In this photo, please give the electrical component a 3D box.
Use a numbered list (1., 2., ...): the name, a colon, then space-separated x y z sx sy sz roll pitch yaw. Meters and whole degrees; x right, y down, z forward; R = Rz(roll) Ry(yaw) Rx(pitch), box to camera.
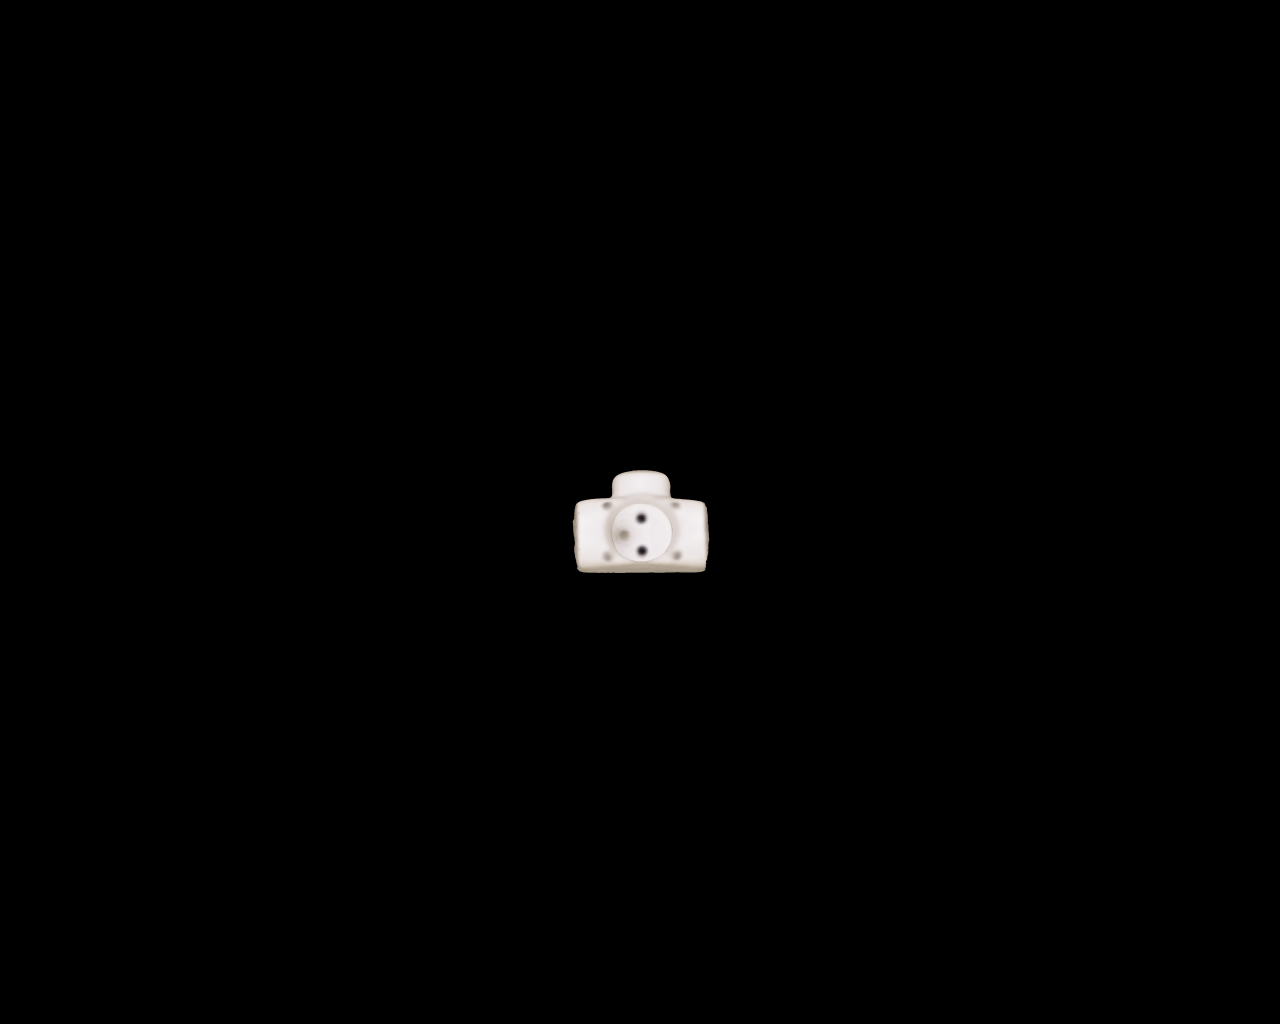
1. electrical component: 0.001 -0.003 0.650 0.077 0.079 0.044 0 -13 0
